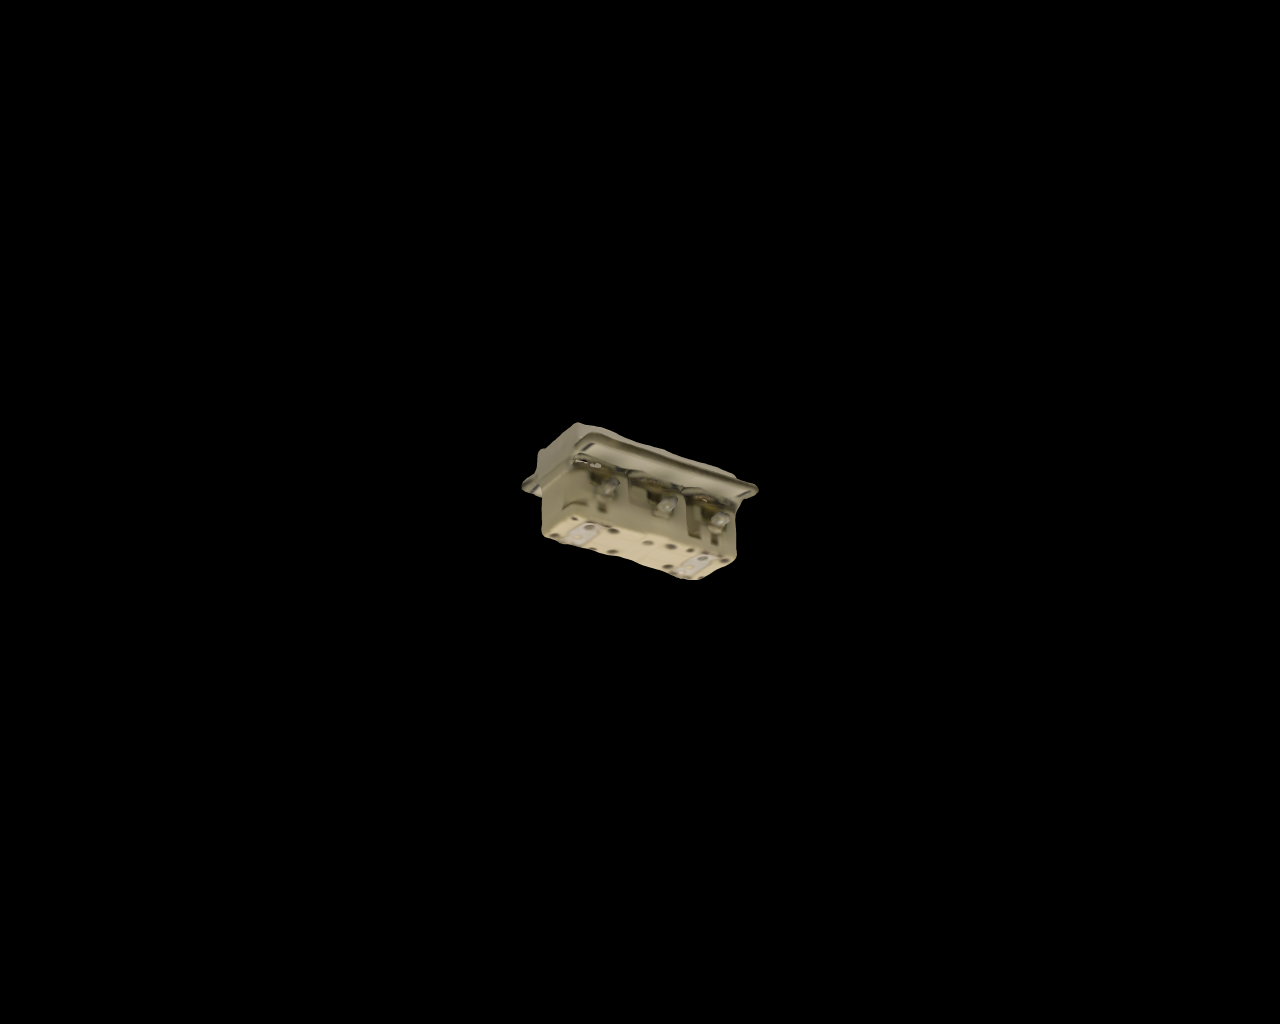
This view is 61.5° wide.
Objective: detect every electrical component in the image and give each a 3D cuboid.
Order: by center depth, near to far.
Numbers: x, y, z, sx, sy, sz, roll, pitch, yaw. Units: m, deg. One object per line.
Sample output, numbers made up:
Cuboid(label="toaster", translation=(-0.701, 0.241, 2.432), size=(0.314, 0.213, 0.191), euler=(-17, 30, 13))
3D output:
Cuboid(label="electrical component", translation=(0.001, -0.003, 0.650), size=(0.121, 0.063, 0.078), euler=(18, -32, -31))
